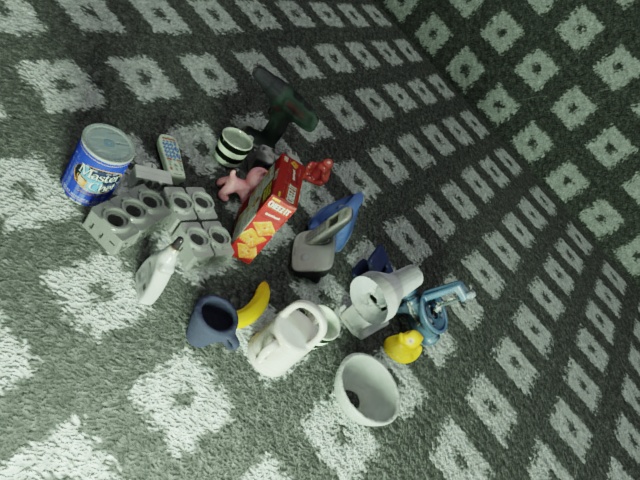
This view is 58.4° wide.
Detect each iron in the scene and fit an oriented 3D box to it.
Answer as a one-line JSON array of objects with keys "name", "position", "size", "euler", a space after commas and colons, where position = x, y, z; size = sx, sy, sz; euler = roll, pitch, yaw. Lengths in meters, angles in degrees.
[{"name": "iron", "position": [0.071, -0.078, 1.574], "size": [0.119, 0.141, 0.259], "euler": [42, 36, -4]}]

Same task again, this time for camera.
[{"name": "camera", "position": [-0.107, -0.177, 1.532], "size": [0.144, 0.100, 0.136], "euler": [18, 44, -31]}]

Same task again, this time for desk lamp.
[{"name": "desk lamp", "position": [0.139, 0.141, 1.367], "size": [0.204, 0.213, 0.118], "euler": [-17, 67, -50]}]

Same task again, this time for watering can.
[{"name": "watering can", "position": [-0.053, 0.184, 1.155], "size": [0.101, 0.193, 0.173], "euler": [38, 37, -8]}]

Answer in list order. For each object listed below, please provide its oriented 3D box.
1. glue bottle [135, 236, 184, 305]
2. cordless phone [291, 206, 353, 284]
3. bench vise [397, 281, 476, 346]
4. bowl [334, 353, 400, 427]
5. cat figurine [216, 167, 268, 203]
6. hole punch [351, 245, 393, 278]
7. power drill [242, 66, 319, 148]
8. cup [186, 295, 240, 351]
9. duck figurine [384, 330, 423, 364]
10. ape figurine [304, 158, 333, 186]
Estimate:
[{"name": "glue bottle", "position": [-0.295, 0.048, 1.071], "size": [0.037, 0.172, 0.078], "euler": [12, 47, -36]}, {"name": "cordless phone", "position": [0.013, 0.005, 1.400], "size": [0.094, 0.184, 0.147], "euler": [26, 40, -23]}, {"name": "bench vise", "position": [0.280, 0.155, 1.484], "size": [0.208, 0.219, 0.121], "euler": [39, 37, -8]}, {"name": "bowl", "position": [0.090, 0.336, 1.248], "size": [0.168, 0.074, 0.167], "euler": [26, 40, -24]}, {"name": "cat figurine", "position": [-0.176, -0.146, 1.420], "size": [0.128, 0.117, 0.067], "euler": [10, 48, -38]}, {"name": "hole punch", "position": [0.156, 0.081, 1.545], "size": [0.101, 0.091, 0.109], "euler": [44, 36, -1]}, {"name": "power drill", "position": [-0.129, -0.345, 1.582], "size": [0.230, 0.208, 0.075], "euler": [27, 40, -23]}, {"name": "cup", "position": [-0.207, 0.176, 1.098], "size": [0.117, 0.094, 0.092], "euler": [51, 37, 8]}, {"name": "duck figurine", "position": [0.224, 0.261, 1.441], "size": [0.105, 0.086, 0.077], "euler": [21, 43, -29]}, {"name": "ape figurine", "position": [0.003, -0.204, 1.672], "size": [0.076, 0.092, 0.077], "euler": [-10, 62, -48]}]
